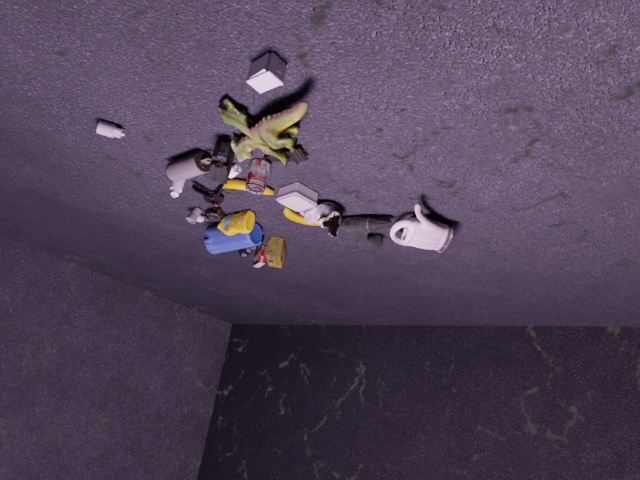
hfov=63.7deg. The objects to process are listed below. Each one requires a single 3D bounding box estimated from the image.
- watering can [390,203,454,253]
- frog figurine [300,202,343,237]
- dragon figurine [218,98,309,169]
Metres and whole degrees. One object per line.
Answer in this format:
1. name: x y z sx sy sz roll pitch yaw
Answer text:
1. watering can: 0.387 -0.039 1.890 0.224 0.106 0.342 11 159 -5
2. frog figurine: 0.006 -0.098 1.954 0.136 0.122 0.162 19 -166 -42
3. dragon figurine: -0.175 -0.320 1.446 0.242 0.124 0.403 21 156 -6
